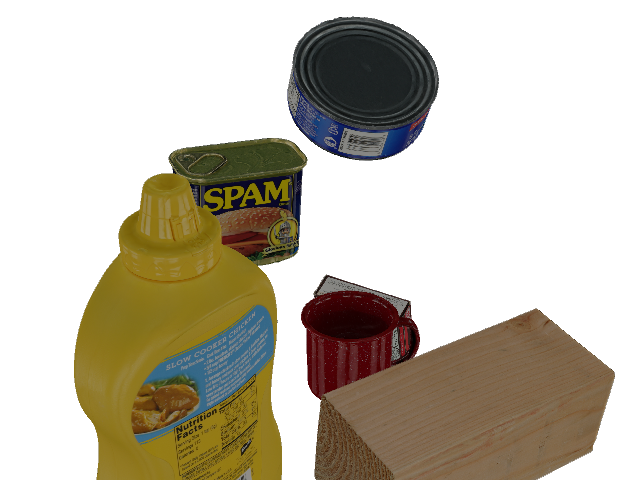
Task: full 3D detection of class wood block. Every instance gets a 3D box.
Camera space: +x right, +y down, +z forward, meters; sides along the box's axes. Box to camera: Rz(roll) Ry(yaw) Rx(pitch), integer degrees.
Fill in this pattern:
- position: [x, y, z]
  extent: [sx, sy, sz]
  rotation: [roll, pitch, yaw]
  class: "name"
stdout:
- position: [0.107, 0.139, 0.799]
  extent: [0.205, 0.090, 0.091]
  rotation: [-18, 40, -29]
  class: "wood block"

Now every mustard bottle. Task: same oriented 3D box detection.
- position: [-0.060, 0.058, 0.465]
  extent: [0.058, 0.192, 0.096]
  rotation: [30, 43, 36]
  class: "mustard bottle"

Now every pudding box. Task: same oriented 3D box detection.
- position: [0.051, 0.096, 1.248]
  extent: [0.114, 0.090, 0.039]
  rotation: [15, 47, 22]
  class: "pudding box"

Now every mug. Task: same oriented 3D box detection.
- position: [0.039, 0.104, 1.030]
  extent: [0.117, 0.081, 0.093]
  rotation: [-8, 29, -15]
  class: "mug"

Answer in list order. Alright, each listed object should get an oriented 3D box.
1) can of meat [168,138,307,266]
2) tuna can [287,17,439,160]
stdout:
- position: [-0.064, -0.026, 0.823]
  extent: [0.102, 0.084, 0.057]
  rotation: [-9, 32, -21]
  class: "can of meat"
- position: [0.024, -0.089, 0.626]
  extent: [0.086, 0.086, 0.034]
  rotation: [0, -34, -11]
  class: "tuna can"
